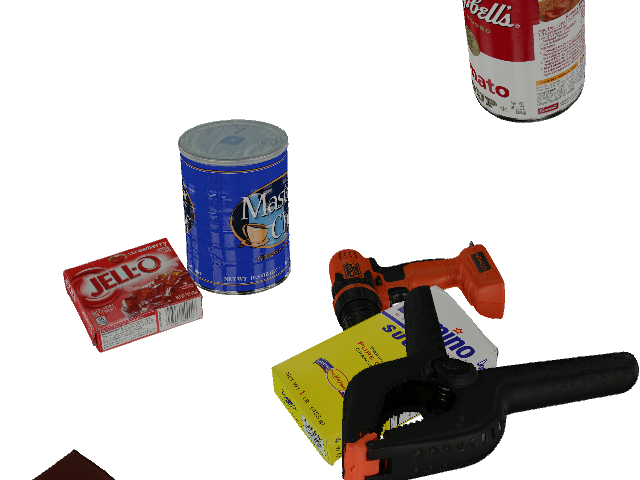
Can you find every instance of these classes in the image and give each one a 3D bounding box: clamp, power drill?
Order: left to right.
[{"bbox_3d":[0.106,0.059,1.191,0.187,0.057,0.184,-4,28,-5],"label":"power drill"},{"bbox_3d":[0.071,0.085,0.643,0.165,0.036,0.209,21,30,38],"label":"clamp"}]

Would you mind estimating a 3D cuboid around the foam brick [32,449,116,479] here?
[{"bbox_3d":[-0.097,0.139,0.456,0.078,0.051,0.052,26,45,33],"label":"foam brick"}]

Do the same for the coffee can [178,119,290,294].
[{"bbox_3d":[-0.081,-0.033,1.026,0.103,0.140,0.103,0,27,0],"label":"coffee can"}]

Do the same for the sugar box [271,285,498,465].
[{"bbox_3d":[0.056,0.113,0.926,0.176,0.048,0.093,-27,52,-17],"label":"sugar box"}]

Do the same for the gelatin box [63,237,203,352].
[{"bbox_3d":[-0.146,0.041,0.832,0.089,0.030,0.073,-18,46,-22],"label":"gelatin box"}]

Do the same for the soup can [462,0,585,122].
[{"bbox_3d":[0.116,-0.125,0.604,0.068,0.068,0.102,0,-37,14],"label":"soup can"}]
